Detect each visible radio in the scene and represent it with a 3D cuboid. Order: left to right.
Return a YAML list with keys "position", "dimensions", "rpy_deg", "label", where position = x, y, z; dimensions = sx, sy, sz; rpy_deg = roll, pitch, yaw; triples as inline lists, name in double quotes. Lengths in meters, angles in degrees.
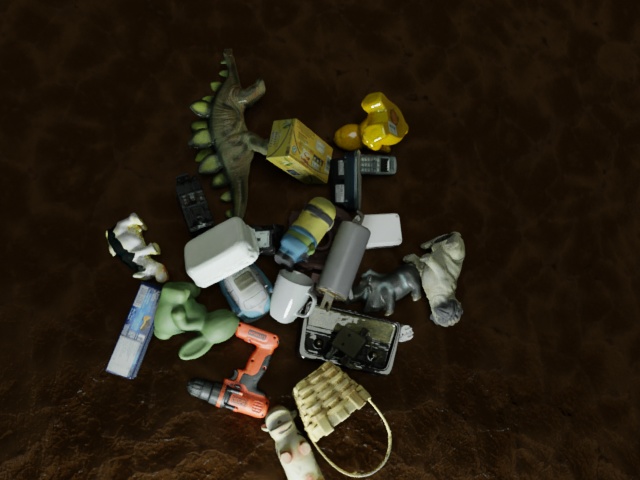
- position: [0.060, 0.228, 1.235]
  dimensions: [0.230, 0.073, 0.131]
  rpy_deg: [14, 76, -6]
  label: "radio"

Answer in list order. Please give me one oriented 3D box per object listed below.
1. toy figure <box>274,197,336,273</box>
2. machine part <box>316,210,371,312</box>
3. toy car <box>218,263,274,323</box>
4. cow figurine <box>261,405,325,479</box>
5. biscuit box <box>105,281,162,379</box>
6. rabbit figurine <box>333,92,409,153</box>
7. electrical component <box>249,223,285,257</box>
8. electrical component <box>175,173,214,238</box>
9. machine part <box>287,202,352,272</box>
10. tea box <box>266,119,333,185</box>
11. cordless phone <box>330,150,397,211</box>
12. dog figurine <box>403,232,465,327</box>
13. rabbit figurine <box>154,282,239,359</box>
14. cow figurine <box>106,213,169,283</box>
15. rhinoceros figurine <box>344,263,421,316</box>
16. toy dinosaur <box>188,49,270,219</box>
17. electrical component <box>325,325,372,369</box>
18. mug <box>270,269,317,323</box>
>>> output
- position: [-0.029, -0.015, 1.199]
  dimensions: [0.082, 0.089, 0.180]
  rpy_deg: [41, 67, -6]
  label: "toy figure"
- position: [0.054, 0.046, 1.212]
  dimensions: [0.079, 0.079, 0.243]
  rpy_deg: [23, 73, -5]
  label: "machine part"
- position: [-0.165, 0.101, 1.207]
  dimensions: [0.109, 0.103, 0.161]
  rpy_deg: [-31, 88, -15]
  label: "toy car"
- position: [-0.060, 0.444, 1.158]
  dimensions: [0.085, 0.127, 0.194]
  rpy_deg: [-26, 99, -13]
  label: "cow figurine"
- position: [-0.395, 0.193, 1.167]
  dimensions: [0.059, 0.063, 0.202]
  rpy_deg: [20, 76, -5]
  label: "biscuit box"
- position: [0.118, -0.270, 1.317]
  dimensions: [0.162, 0.173, 0.122]
  rpy_deg: [-1, 76, -55]
  label: "rabbit figurine"
- position: [-0.142, 0.003, 1.243]
  dimensions: [0.119, 0.047, 0.074]
  rpy_deg: [-8, 80, 27]
  label: "electrical component"
- position: [-0.288, -0.081, 1.215]
  dimensions: [0.058, 0.115, 0.134]
  rpy_deg: [-19, 83, -18]
  label: "electrical component"
- position: [-0.003, -0.004, 1.281]
  dimensions: [0.179, 0.056, 0.179]
  rpy_deg: [2, 77, -11]
  label: "machine part"
- position: [-0.044, -0.202, 1.256]
  dimensions: [0.068, 0.169, 0.098]
  rpy_deg: [1, 73, 33]
  label: "tea box"
- position: [0.119, -0.146, 1.323]
  dimensions: [0.184, 0.089, 0.146]
  rpy_deg: [-6, 97, -39]
  label: "cordless phone"
- position: [0.314, 0.094, 1.307]
  dimensions: [0.172, 0.121, 0.190]
  rpy_deg: [-30, 99, -11]
  label: "dog figurine"
- position: [-0.265, 0.178, 1.155]
  dimensions: [0.170, 0.121, 0.159]
  rpy_deg: [17, 79, 4]
  label: "rabbit figurine"
- position: [-0.407, 0.033, 1.194]
  dimensions: [0.098, 0.068, 0.167]
  rpy_deg: [-29, 82, -9]
  label: "cow figurine"
- position: [0.145, 0.116, 1.251]
  dimensions: [0.190, 0.073, 0.112]
  rpy_deg: [-22, 96, 8]
  label: "rhinoceros figurine"
- position: [-0.206, -0.227, 1.270]
  dimensions: [0.199, 0.105, 0.471]
  rpy_deg: [-9, 86, -4]
  label: "toy dinosaur"
- position: [0.069, 0.234, 1.179]
  dimensions: [0.078, 0.045, 0.102]
  rpy_deg: [23, 71, 24]
  label: "electrical component"
- position: [-0.059, 0.134, 1.189]
  dimensions: [0.110, 0.081, 0.107]
  rpy_deg: [30, 108, 24]
  label: "mug"
